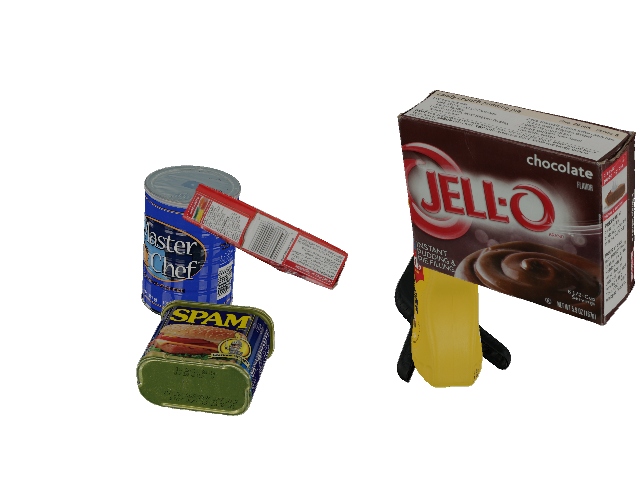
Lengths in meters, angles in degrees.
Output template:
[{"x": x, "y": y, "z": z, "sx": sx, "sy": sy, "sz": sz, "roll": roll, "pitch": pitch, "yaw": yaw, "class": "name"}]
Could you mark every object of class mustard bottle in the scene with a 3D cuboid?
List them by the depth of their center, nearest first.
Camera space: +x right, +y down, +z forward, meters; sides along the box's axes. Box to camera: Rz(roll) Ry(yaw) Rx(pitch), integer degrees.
[{"x": 0.100, "y": 0.015, "z": 0.851, "sx": 0.058, "sy": 0.192, "sz": 0.096, "roll": -2, "pitch": 25, "yaw": 3, "class": "mustard bottle"}]

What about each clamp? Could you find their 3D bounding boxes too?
[{"x": 0.136, "y": 0.082, "z": 1.152, "sx": 0.120, "sy": 0.171, "sz": 0.039, "roll": 4, "pitch": -44, "yaw": -7, "class": "clamp"}]

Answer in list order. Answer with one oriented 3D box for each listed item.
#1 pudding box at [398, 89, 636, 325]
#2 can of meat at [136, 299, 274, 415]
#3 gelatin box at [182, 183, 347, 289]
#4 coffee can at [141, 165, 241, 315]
[{"x": 0.095, "y": -0.018, "z": 0.519, "sx": 0.114, "sy": 0.090, "sz": 0.039, "roll": 17, "pitch": 43, "yaw": 36, "class": "pudding box"}, {"x": -0.097, "y": 0.099, "z": 0.902, "sx": 0.102, "sy": 0.057, "sz": 0.084, "roll": 5, "pitch": 30, "yaw": 8, "class": "can of meat"}, {"x": -0.036, "y": -0.002, "z": 0.712, "sx": 0.089, "sy": 0.030, "sz": 0.073, "roll": 26, "pitch": 0, "yaw": -41, "class": "gelatin box"}, {"x": -0.142, "y": 0.002, "z": 1.165, "sx": 0.103, "sy": 0.140, "sz": 0.103, "roll": 5, "pitch": 26, "yaw": -3, "class": "coffee can"}]
